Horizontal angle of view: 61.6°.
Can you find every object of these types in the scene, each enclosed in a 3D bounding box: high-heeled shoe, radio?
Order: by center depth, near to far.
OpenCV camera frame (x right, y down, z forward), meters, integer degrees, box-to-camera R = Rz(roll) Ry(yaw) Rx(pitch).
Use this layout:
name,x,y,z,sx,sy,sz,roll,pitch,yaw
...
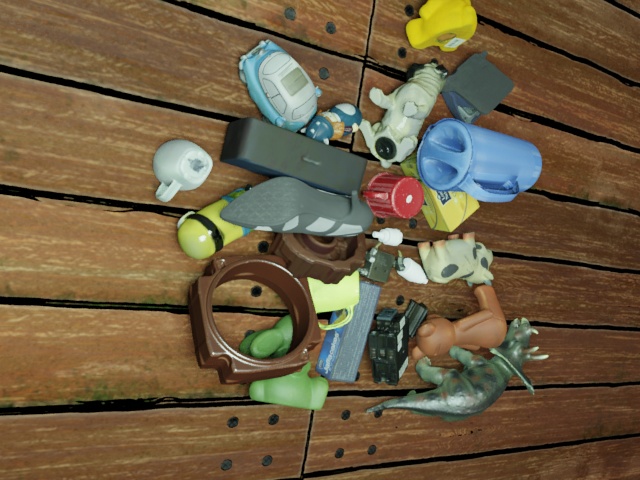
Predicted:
name,x,y,z,sx,sy,sz,roll,pitch,yaw
high-heeled shoe,-0.033,-0.037,0.895,0.249,0.145,0.086,-6,67,-1
radio,-0.047,-0.136,0.917,0.229,0.131,0.073,16,89,-29

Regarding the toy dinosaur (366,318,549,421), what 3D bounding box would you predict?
name,x,y,z,sx,sy,sz,roll,pitch,yaw
toy dinosaur,0.312,0.314,1.148,0.405,0.192,0.131,-26,107,-24

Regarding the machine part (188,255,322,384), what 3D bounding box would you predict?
name,x,y,z,sx,sy,sz,roll,pitch,yaw
machine part,-0.108,0.128,0.897,0.201,0.087,0.201,-2,64,-27

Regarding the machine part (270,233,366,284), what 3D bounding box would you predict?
name,x,y,z,sx,sy,sz,roll,pitch,yaw
machine part,-0.002,-0.003,0.952,0.179,0.056,0.179,16,47,-18

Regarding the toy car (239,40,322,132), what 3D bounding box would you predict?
name,x,y,z,sx,sy,sz,roll,pitch,yaw
toy car,-0.057,-0.259,0.911,0.109,0.103,0.161,-42,116,-18

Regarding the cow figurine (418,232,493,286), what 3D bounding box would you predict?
name,x,y,z,sx,sy,sz,roll,pitch,yaw
cow figurine,0.305,0.049,1.161,0.195,0.086,0.127,-10,94,-37

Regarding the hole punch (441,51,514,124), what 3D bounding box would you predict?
name,x,y,z,sx,sy,sz,roll,pitch,yaw
hole punch,0.321,-0.311,1.128,0.142,0.092,0.116,-43,85,-13

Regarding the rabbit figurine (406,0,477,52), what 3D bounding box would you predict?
name,x,y,z,sx,sy,sz,roll,pitch,yaw
rabbit figurine,0.237,-0.469,1.027,0.122,0.162,0.173,-2,81,-16

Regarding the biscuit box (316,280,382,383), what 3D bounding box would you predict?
name,x,y,z,sx,sy,sz,roll,pitch,yaw
biscuit box,0.056,0.177,1.062,0.063,0.059,0.202,17,89,-31

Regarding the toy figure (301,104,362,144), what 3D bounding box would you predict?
name,x,y,z,sx,sy,sz,roll,pitch,yaw
toy figure,0.023,-0.208,0.957,0.154,0.064,0.057,-35,123,-53

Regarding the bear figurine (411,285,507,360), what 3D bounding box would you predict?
name,x,y,z,sx,sy,sz,roll,pitch,yaw
bear figurine,0.281,0.180,1.128,0.196,0.132,0.120,-4,129,-5

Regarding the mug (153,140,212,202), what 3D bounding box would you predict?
name,x,y,z,sx,sy,sz,roll,pitch,yaw
mug,-0.219,-0.109,0.843,0.080,0.107,0.109,43,75,-26

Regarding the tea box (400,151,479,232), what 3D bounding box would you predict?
name,x,y,z,sx,sy,sz,roll,pitch,yaw
tea box,0.251,-0.113,1.120,0.098,0.068,0.169,-40,115,-19

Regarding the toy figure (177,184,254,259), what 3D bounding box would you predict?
name,x,y,z,sx,sy,sz,roll,pitch,yaw
toy figure,-0.154,-0.034,0.900,0.180,0.089,0.082,-27,102,-20

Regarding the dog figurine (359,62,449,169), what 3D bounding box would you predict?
name,x,y,z,sx,sy,sz,roll,pitch,yaw
dog figurine,0.178,-0.246,1.055,0.190,0.121,0.172,-38,158,-42

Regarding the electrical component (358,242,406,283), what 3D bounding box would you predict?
name,x,y,z,sx,sy,sz,roll,pitch,yaw
electrical component,0.122,0.047,1.087,0.102,0.045,0.078,24,85,-29

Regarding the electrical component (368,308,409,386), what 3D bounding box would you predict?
name,x,y,z,sx,sy,sz,roll,pitch,yaw
electrical component,0.142,0.208,1.085,0.115,0.058,0.134,-27,116,-66

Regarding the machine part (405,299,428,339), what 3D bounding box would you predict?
name,x,y,z,sx,sy,sz,roll,pitch,yaw
machine part,0.230,0.189,1.172,0.138,0.039,0.084,36,74,-26

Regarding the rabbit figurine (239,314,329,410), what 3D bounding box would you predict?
name,x,y,z,sx,sy,sz,roll,pitch,yaw
rabbit figurine,-0.068,0.214,0.990,0.159,0.121,0.170,17,71,-22
